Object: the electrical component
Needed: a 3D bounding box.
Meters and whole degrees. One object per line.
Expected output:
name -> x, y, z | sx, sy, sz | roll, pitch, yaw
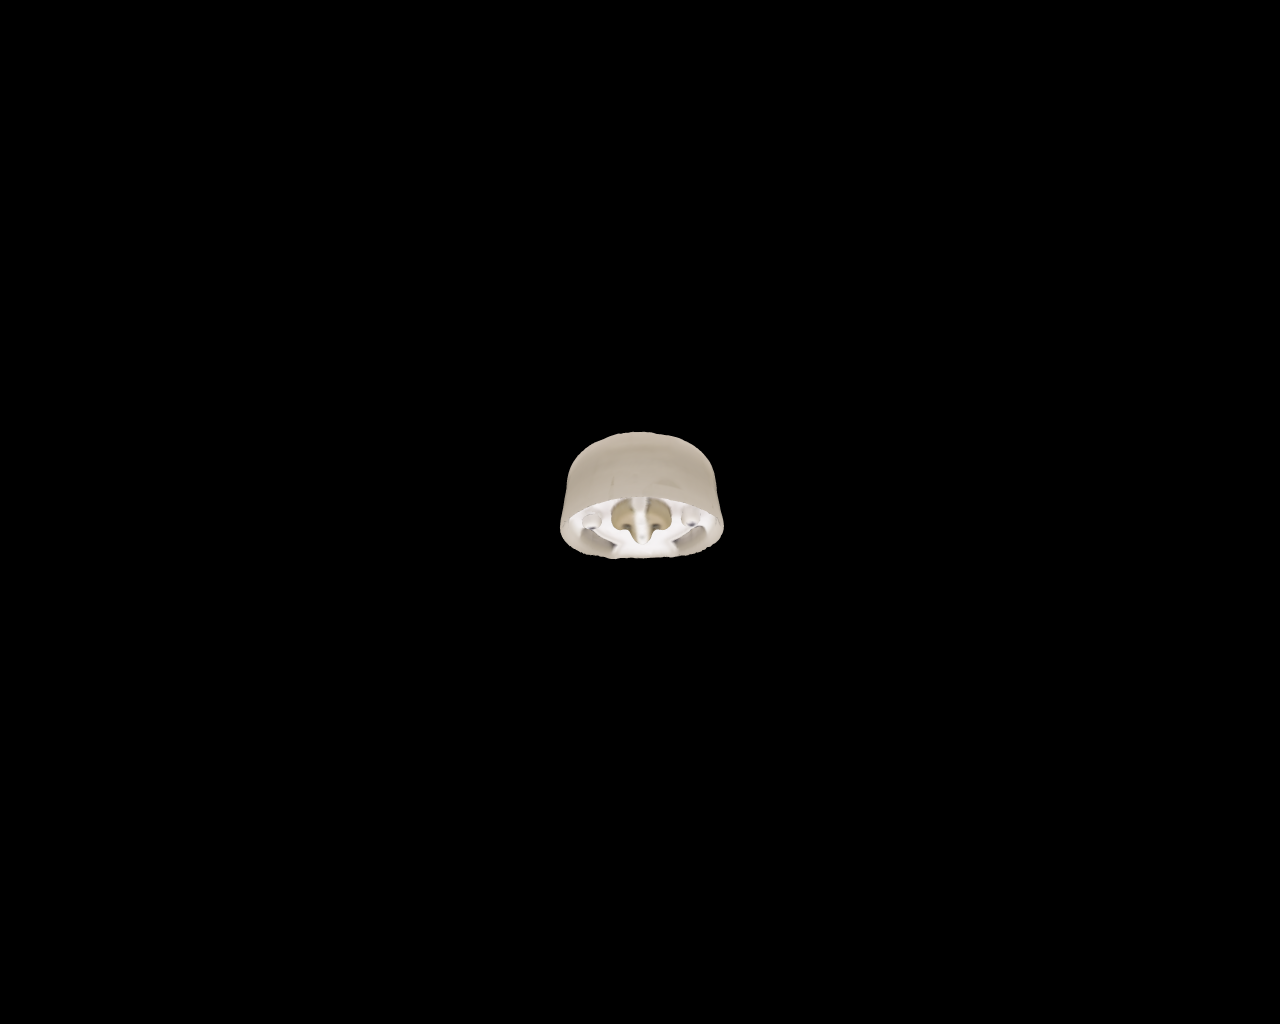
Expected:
electrical component -> 0.001, -0.003, 0.650 | 0.099, 0.064, 0.099 | 0, -37, 0
